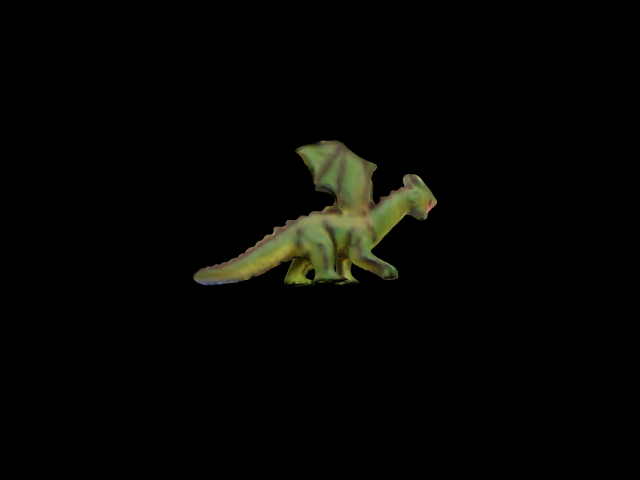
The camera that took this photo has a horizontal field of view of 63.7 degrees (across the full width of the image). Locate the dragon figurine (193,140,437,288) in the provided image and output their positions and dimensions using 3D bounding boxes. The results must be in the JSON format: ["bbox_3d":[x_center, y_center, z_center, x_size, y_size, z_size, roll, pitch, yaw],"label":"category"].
[{"bbox_3d":[0.003,-0.043,0.850,0.410,0.244,0.121,1,-7,-9],"label":"dragon figurine"}]
